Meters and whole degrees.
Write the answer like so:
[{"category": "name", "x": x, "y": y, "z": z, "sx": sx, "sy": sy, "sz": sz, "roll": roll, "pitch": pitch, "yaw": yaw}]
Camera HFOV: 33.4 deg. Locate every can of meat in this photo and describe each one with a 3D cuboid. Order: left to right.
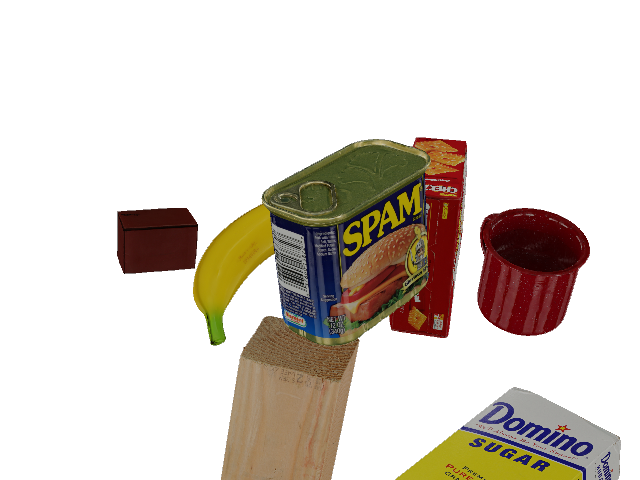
[{"category": "can of meat", "x": 0.019, "y": 0.000, "z": 0.614, "sx": 0.058, "sy": 0.084, "sz": 0.101, "roll": 20, "pitch": 38, "yaw": 38}]

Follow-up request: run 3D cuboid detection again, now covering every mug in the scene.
[{"category": "mug", "x": 0.180, "y": 0.024, "z": 0.963, "sx": 0.093, "sy": 0.081, "sz": 0.117, "roll": -18, "pitch": 44, "yaw": -24}]

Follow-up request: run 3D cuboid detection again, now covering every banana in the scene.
[{"category": "banana", "x": -0.028, "y": 0.001, "z": 0.808, "sx": 0.197, "sy": 0.069, "sz": 0.037, "roll": -37, "pitch": -5, "yaw": -26}]

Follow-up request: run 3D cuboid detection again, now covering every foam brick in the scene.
[{"category": "foam brick", "x": -0.173, "y": -0.001, "z": 1.123, "sx": 0.078, "sy": 0.051, "sz": 0.053, "roll": -4, "pitch": 23, "yaw": -17}]

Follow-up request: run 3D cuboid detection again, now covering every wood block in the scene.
[{"category": "wood block", "x": -0.033, "y": 0.185, "z": 0.957, "sx": 0.090, "sy": 0.206, "sz": 0.090, "roll": 14, "pitch": 22, "yaw": 8}]

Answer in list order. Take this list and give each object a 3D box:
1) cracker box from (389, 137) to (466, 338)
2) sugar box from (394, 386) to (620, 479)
[{"category": "cracker box", "x": 0.125, "y": -0.010, "z": 1.219, "sx": 0.072, "sy": 0.164, "sz": 0.213, "roll": 5, "pitch": 22, "yaw": 8}, {"category": "sugar box", "x": 0.111, "y": 0.171, "z": 0.712, "sx": 0.176, "sy": 0.048, "sz": 0.093, "roll": -33, "pitch": 39, "yaw": -31}]
